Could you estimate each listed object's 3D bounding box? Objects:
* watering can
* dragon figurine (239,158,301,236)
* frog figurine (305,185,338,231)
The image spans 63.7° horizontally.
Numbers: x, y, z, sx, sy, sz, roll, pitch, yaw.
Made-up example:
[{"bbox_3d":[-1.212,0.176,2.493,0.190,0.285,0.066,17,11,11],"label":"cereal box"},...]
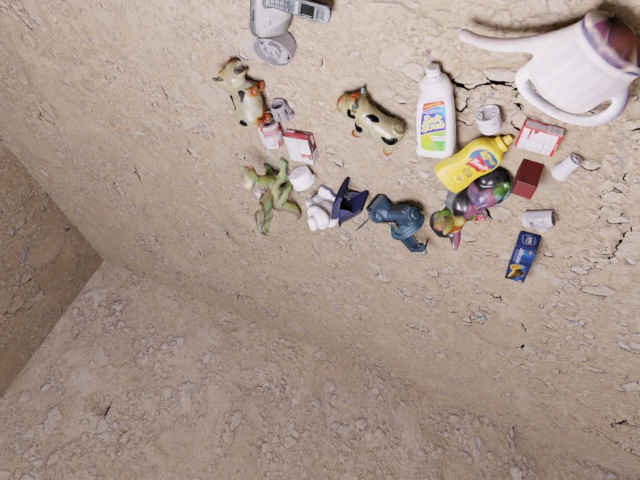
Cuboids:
[{"bbox_3d":[0.449,-0.339,0.964,0.346,0.106,0.221,32,151,-10],"label":"watering can"},{"bbox_3d":[-0.165,-0.123,1.748,0.122,0.248,0.401,4,143,27],"label":"dragon figurine"},{"bbox_3d":[0.005,-0.087,1.734,0.122,0.162,0.135,-8,136,49],"label":"frog figurine"}]
